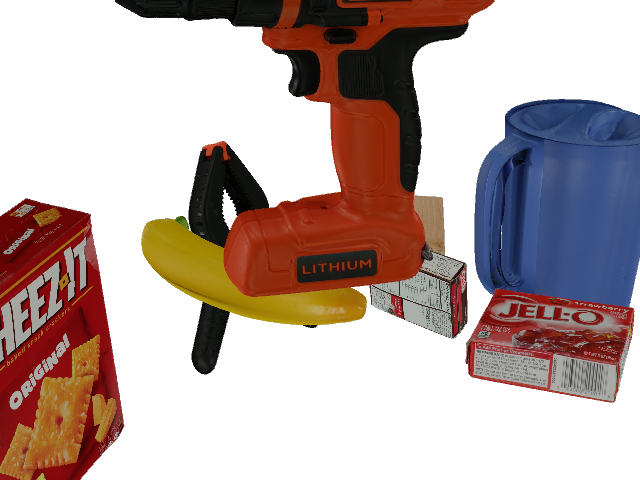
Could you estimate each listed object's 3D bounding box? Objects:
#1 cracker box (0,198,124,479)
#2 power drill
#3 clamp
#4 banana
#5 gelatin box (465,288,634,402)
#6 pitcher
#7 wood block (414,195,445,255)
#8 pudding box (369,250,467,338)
[{"bbox_3d":[-0.226,0.102,0.800,0.072,0.214,0.164,11,33,21],"label":"cracker box"},{"bbox_3d":[-0.008,-0.065,0.514,0.184,0.188,0.057,-4,33,-13],"label":"power drill"},{"bbox_3d":[-0.071,0.010,1.021,0.036,0.210,0.164,-8,0,41],"label":"clamp"},{"bbox_3d":[-0.060,0.017,0.697,0.069,0.037,0.198,-26,35,-36],"label":"banana"},{"bbox_3d":[0.140,0.061,0.649,0.089,0.030,0.073,8,25,20],"label":"gelatin box"},{"bbox_3d":[0.210,0.006,0.934,0.149,0.243,0.145,6,24,11],"label":"pitcher"},{"bbox_3d":[0.138,0.010,1.602,0.091,0.090,0.206,4,24,4],"label":"wood block"},{"bbox_3d":[0.107,0.049,1.180,0.114,0.090,0.039,20,47,28],"label":"pudding box"}]
